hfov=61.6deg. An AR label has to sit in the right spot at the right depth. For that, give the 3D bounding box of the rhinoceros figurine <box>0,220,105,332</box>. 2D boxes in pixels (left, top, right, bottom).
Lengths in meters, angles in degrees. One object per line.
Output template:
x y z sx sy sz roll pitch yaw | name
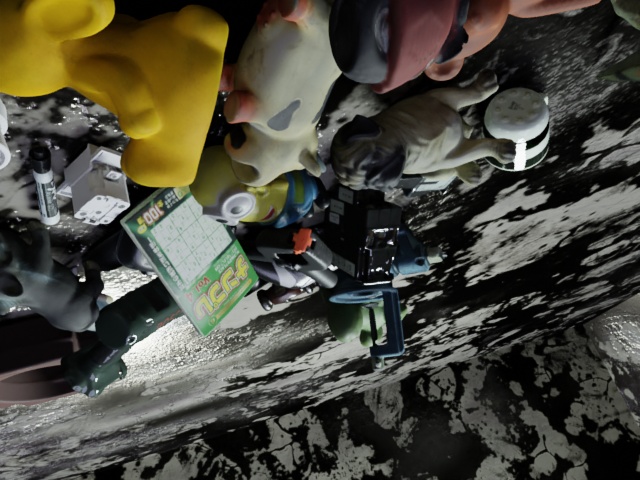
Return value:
-0.334 0.042 0.596 0.073 0.112 0.190 -25 137 22 | rhinoceros figurine

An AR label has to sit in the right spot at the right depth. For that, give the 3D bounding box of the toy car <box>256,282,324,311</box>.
-0.046 0.080 0.936 0.089 0.053 0.202 -27 176 9 | toy car

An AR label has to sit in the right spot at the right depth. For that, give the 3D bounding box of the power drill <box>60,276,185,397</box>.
-0.253 0.123 0.766 0.207 0.086 0.232 -37 179 18 | power drill

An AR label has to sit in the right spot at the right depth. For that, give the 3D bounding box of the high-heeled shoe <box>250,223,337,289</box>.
-0.002 -0.002 0.809 0.248 0.086 0.145 3 136 -37 | high-heeled shoe

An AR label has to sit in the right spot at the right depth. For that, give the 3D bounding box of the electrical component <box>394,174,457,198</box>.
0.139 -0.095 0.741 0.119 0.048 0.074 -7 152 -25 | electrical component

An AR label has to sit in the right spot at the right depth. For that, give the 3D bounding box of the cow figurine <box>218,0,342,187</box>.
-0.028 -0.129 0.476 0.127 0.086 0.194 4 133 -39 | cow figurine

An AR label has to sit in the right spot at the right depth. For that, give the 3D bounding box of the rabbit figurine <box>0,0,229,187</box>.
-0.160 -0.127 0.382 0.173 0.122 0.162 10 148 -16 | rabbit figurine

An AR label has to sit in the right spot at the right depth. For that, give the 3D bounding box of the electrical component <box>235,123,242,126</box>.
-0.055 -0.126 0.564 0.063 0.021 0.094 9 144 -46 | electrical component

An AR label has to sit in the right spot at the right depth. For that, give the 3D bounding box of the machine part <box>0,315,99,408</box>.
-0.444 0.194 0.871 0.201 0.087 0.200 -12 154 -12 | machine part

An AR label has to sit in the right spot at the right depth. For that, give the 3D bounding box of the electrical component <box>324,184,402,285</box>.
0.055 -0.018 0.737 0.058 0.115 0.134 -6 110 -30 | electrical component

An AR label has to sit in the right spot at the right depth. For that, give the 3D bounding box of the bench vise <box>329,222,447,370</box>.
0.110 0.096 0.915 0.224 0.240 0.128 -8 163 14 | bench vise

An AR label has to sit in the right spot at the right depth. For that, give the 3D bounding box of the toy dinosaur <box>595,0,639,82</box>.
0.360 -0.219 0.473 0.131 0.192 0.404 -20 155 6 | toy dinosaur

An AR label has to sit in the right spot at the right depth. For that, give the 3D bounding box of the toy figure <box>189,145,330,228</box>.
-0.070 -0.059 0.626 0.180 0.089 0.082 -4 137 -49 | toy figure

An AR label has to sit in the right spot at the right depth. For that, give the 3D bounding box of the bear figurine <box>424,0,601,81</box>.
0.159 -0.211 0.429 0.196 0.132 0.120 -29 116 12 | bear figurine

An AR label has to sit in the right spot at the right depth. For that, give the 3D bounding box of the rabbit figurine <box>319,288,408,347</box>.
0.071 0.130 1.038 0.121 0.159 0.170 -36 169 29 | rabbit figurine

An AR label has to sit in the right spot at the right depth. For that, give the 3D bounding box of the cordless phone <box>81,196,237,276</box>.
-0.212 0.016 0.704 0.184 0.089 0.146 -23 160 36 | cordless phone

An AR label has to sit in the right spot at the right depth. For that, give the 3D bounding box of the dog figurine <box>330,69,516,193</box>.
0.087 -0.102 0.592 0.191 0.121 0.172 -16 170 -13 | dog figurine

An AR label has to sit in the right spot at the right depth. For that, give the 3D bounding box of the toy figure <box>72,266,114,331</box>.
-0.339 0.087 0.764 0.064 0.058 0.154 -56 162 -19 | toy figure

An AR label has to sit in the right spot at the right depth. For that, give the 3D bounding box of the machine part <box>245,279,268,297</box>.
-0.133 0.075 0.900 0.084 0.039 0.139 -28 168 38 | machine part

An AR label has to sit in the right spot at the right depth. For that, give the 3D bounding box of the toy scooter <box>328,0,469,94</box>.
0.076 -0.198 0.375 0.135 0.075 0.183 -10 115 -21 | toy scooter
